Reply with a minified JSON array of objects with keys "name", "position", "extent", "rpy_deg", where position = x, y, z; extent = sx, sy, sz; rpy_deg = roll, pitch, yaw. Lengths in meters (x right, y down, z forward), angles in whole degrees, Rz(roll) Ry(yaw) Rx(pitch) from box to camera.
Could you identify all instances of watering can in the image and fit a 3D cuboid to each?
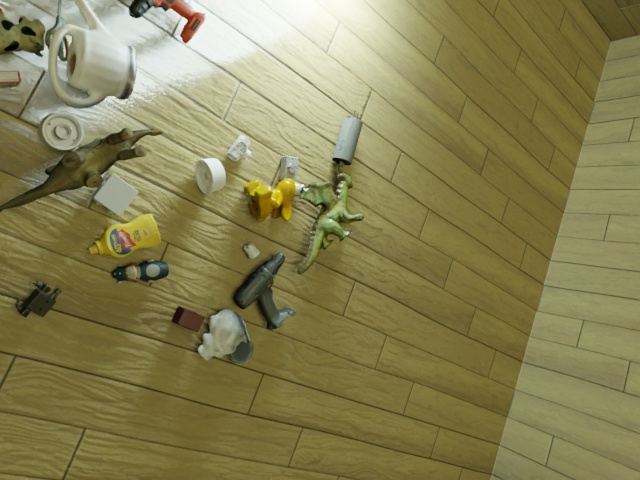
[{"name":"watering can","position":[-0.597,-0.516,1.378],"extent":[0.224,0.104,0.348],"rpy_deg":[8,88,-46]}]

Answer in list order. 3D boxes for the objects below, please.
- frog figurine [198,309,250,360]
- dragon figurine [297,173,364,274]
[{"name":"frog figurine","position":[-0.315,0.300,1.628],"extent":[0.161,0.120,0.139],"rpy_deg":[-23,73,-23]},{"name":"dragon figurine","position":[0.006,-0.093,1.850],"extent":[0.417,0.121,0.240],"rpy_deg":[-45,109,-28]}]
